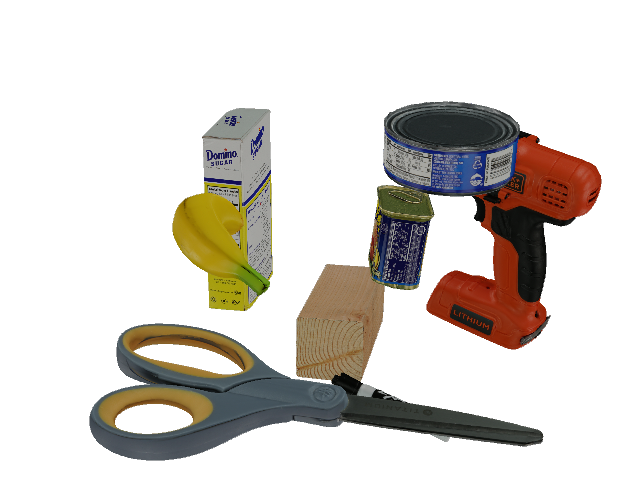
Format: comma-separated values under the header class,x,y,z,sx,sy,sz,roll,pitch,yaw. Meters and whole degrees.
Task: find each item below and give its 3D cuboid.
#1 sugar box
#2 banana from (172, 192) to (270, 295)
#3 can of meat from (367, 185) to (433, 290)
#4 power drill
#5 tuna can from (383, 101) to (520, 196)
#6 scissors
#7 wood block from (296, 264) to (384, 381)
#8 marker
class,x,y,z,sx,sy,sz,roll,pitch,yaw
sugar box,-0.078,-0.030,1.021,0.048,0.176,0.093,4,24,13
banana,-0.082,-0.005,0.812,0.069,0.037,0.198,44,5,-17
can of meat,0.083,-0.004,1.138,0.057,0.084,0.102,7,19,-2
power drill,0.137,-0.012,0.912,0.185,0.188,0.057,25,40,31
tuna can,0.083,-0.059,0.681,0.086,0.034,0.086,0,26,0
scissors,-0.014,0.080,0.468,0.202,0.016,0.096,16,33,23
wood block,0.031,0.111,1.495,0.091,0.090,0.206,4,20,10
marker,0.065,0.153,0.987,0.121,0.020,0.020,23,7,17
